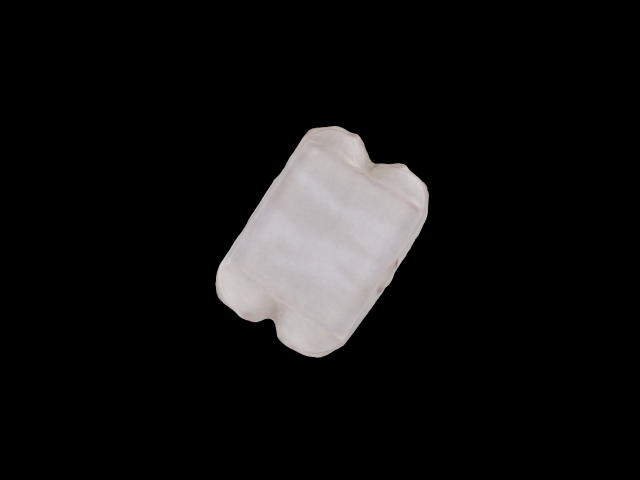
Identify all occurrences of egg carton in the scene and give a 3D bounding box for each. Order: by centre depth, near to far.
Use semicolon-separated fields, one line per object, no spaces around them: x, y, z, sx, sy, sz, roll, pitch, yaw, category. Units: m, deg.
0.004;0.001;0.400;0.107;0.069;0.150;32;86;2;egg carton
